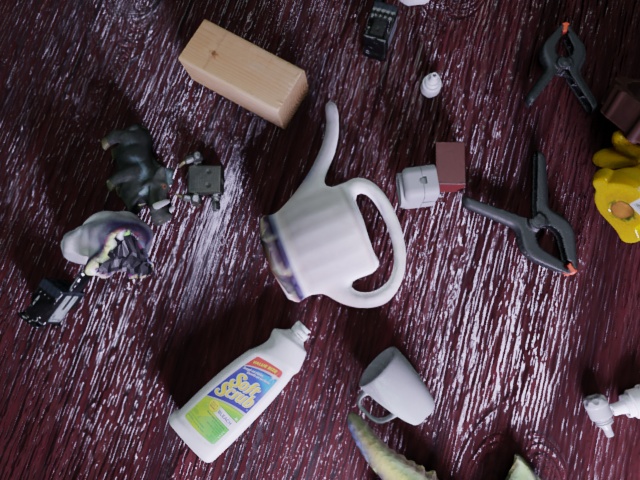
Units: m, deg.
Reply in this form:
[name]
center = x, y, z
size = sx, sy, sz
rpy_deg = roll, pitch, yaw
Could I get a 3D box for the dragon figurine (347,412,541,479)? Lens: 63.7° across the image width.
[dragon figurine]
center = 0.225, 0.409, 0.768
size = 0.244, 0.120, 0.413
rpy_deg = -21, 80, -16

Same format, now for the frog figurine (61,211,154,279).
[frog figurine]
center = -0.367, -0.004, 0.875
size = 0.161, 0.139, 0.120
rpy_deg = 27, 122, 38

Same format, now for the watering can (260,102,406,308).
[watering can]
center = 0.003, -0.043, 0.856
size = 0.224, 0.103, 0.350
rpy_deg = -22, 79, 0
